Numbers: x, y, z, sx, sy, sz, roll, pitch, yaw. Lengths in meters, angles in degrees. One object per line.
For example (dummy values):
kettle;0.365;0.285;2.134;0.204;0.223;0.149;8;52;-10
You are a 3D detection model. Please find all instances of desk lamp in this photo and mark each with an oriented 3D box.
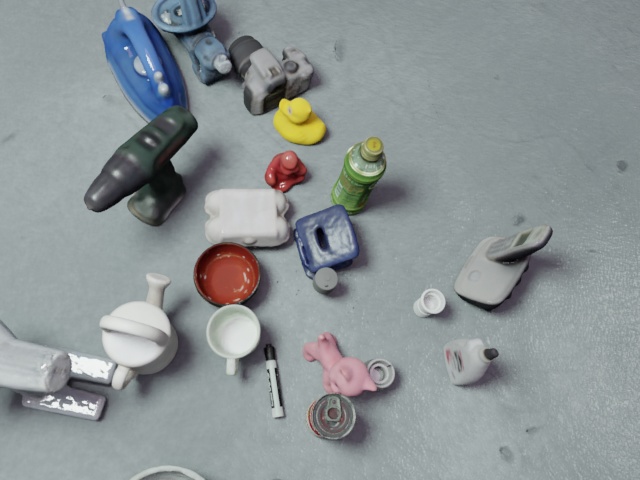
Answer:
desk lamp;-0.419;0.182;0.818;0.203;0.213;0.118;13;70;-5

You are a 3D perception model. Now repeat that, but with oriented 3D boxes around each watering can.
watering can;-0.275;0.136;0.867;0.101;0.194;0.173;-3;72;-10

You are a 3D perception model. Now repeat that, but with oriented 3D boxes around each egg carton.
egg carton;-0.128;-0.038;1.017;0.150;0.069;0.107;-2;72;-10

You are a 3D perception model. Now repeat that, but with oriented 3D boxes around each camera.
camera;-0.103;-0.338;1.105;0.143;0.100;0.137;-32;79;-17

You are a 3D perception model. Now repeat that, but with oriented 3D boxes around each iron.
iron;-0.309;-0.313;1.041;0.119;0.141;0.258;-26;77;-16

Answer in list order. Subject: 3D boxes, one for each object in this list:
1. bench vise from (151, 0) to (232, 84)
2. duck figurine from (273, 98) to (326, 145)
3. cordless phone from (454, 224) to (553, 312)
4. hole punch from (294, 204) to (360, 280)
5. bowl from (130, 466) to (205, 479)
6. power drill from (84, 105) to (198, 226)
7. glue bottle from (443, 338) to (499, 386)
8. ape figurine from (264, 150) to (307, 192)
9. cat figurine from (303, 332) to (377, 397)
bench vise;-0.221;-0.411;1.047;0.207;0.219;0.122;36;70;4
duck figurine;-0.036;-0.233;1.089;0.104;0.086;0.077;24;69;0
cordless phone;0.323;0.043;1.001;0.094;0.185;0.148;34;70;3
hole punch;0.009;0.004;1.013;0.101;0.091;0.108;-14;74;-13
bowl;-0.227;0.419;0.843;0.167;0.074;0.167;3;71;-8
power drill;-0.282;-0.104;0.940;0.075;0.208;0.230;31;70;3
glue bottle;0.253;0.195;0.945;0.037;0.173;0.078;-10;73;-12
ape figurine;-0.061;-0.132;1.047;0.078;0.092;0.076;4;71;-8
cat figurine;0.032;0.206;0.935;0.067;0.117;0.127;-32;79;-17
